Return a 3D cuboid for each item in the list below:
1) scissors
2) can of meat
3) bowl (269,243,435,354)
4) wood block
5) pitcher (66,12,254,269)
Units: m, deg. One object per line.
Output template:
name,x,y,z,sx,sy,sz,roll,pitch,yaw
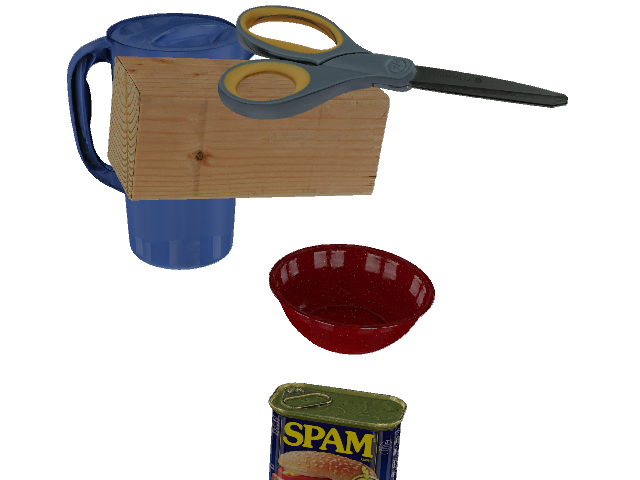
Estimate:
scissors,0.028,-0.085,0.606,0.202,0.096,0.016,25,-32,23
can of meat,0.010,0.161,0.811,0.102,0.084,0.057,7,15,11
bowl,0.029,0.064,1.044,0.162,0.055,0.162,4,28,-2
wood block,-0.060,-0.092,0.870,0.205,0.091,0.090,-2,29,-23
pitcher,-0.151,-0.097,1.064,0.149,0.243,0.144,13,28,20
